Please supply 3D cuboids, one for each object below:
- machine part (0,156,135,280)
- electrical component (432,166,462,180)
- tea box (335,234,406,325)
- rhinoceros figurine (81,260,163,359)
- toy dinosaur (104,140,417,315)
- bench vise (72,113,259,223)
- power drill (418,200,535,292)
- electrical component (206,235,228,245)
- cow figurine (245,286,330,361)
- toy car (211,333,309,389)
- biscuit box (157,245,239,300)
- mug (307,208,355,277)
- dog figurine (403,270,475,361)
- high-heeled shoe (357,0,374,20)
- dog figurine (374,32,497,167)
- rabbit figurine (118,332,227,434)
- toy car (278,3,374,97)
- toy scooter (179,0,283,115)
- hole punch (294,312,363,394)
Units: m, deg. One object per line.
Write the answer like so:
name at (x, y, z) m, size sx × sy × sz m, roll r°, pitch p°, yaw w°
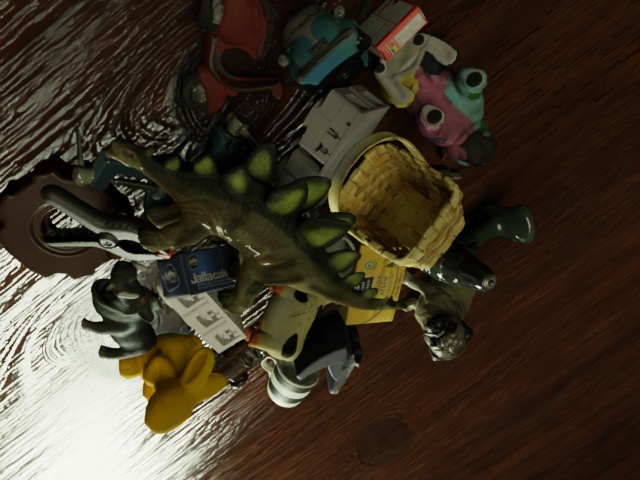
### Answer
machine part at (-0.355, -0.026, 0.751) m, size 0.179 × 0.056 × 0.179 m, roll -8°, pitch 122°, yaw -13°
electrical component at (0.196, -0.095, 0.923) m, size 0.094 × 0.021 × 0.063 m, roll -4°, pitch 122°, yaw -18°
tea box at (0.091, 0.063, 0.955) m, size 0.098 × 0.068 × 0.169 m, roll -4°, pitch 122°, yaw -18°
rhinoceros figurine at (-0.296, 0.111, 0.817) m, size 0.112 × 0.073 × 0.190 m, roll 5°, pitch 132°, yaw -1°
toy dinosaur at (-0.056, 0.005, 0.686) m, size 0.198 × 0.105 × 0.470 m, roll -36°, pitch 130°, yaw 20°
bench vise at (-0.197, -0.085, 0.718) m, size 0.240 × 0.129 × 0.223 m, roll 7°, pitch 140°, yaw -44°
power drill at (0.264, 0.011, 0.903) m, size 0.207 × 0.232 × 0.085 m, roll -31°, pitch 114°, yaw -22°
electrical component at (-0.122, -0.016, 0.812) m, size 0.078 × 0.102 × 0.045 m, roll -37°, pitch 86°, yaw 2°
cow figurine at (-0.030, 0.109, 0.904) m, size 0.127 × 0.085 × 0.195 m, roll 30°, pitch 79°, yaw -17°
toy car at (-0.111, 0.191, 0.964) m, size 0.202 × 0.053 × 0.089 m, roll -33°, pitch 110°, yaw 4°
biscuit box at (-0.139, 0.040, 0.797) m, size 0.202 × 0.059 × 0.062 m, roll -10°, pitch 86°, yaw -51°
mug at (-0.002, -0.003, 0.858) m, size 0.081 × 0.107 × 0.109 m, roll -27°, pitch 121°, yaw -4°
dog figurine at (0.246, 0.125, 0.974) m, size 0.172 × 0.191 × 0.121 m, roll -29°, pitch 125°, yaw -3°
high-heeled shoe at (0.003, -0.375, 0.654) m, size 0.248 × 0.086 × 0.145 m, roll 16°, pitch 105°, yaw -27°
dog figurine at (0.185, -0.196, 0.816) m, size 0.108 × 0.192 × 0.219 m, roll -46°, pitch 158°, yaw 8°
rabbit figurine at (-0.239, 0.241, 0.885) m, size 0.162 × 0.173 × 0.121 m, roll -17°, pitch 121°, yaw -4°
toy car at (0.005, -0.253, 0.703) m, size 0.109 × 0.161 × 0.103 m, roll -36°, pitch 89°, yaw 17°
toy scooter at (-0.101, -0.244, 0.696) m, size 0.135 × 0.075 × 0.183 m, roll 7°, pitch 121°, yaw -22°
hole punch at (0.012, 0.197, 0.976) m, size 0.092 × 0.142 × 0.115 m, roll 25°, pitch 112°, yaw -15°
